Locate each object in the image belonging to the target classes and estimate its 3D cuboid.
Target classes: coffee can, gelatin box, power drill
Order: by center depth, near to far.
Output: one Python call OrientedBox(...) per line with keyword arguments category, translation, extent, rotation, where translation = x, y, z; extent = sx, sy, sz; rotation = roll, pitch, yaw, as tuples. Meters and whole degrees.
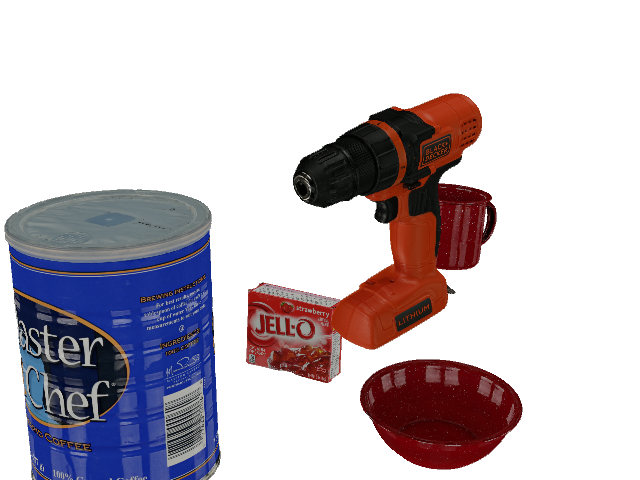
OrientedBox(category="coffee can", translation=(-0.106, 0.054, 0.558), extent=(0.103, 0.140, 0.103), rotation=(-1, 18, 0))
OrientedBox(category="power drill", translation=(0.050, -0.010, 0.831), extent=(0.184, 0.188, 0.057), rotation=(-25, 42, -36))
OrientedBox(category="gelatin box", translation=(-0.025, 0.084, 0.976), extent=(0.089, 0.073, 0.030), rotation=(11, 19, 25))

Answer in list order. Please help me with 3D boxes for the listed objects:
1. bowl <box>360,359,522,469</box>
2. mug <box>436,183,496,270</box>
OrientedBox(category="bowl", translation=(0.120, 0.182, 1.075), extent=(0.162, 0.055, 0.162), rotation=(1, 24, -1))
OrientedBox(category="mug", translation=(0.154, -0.017, 1.223), extent=(0.117, 0.081, 0.093), rotation=(-7, 19, -35))
